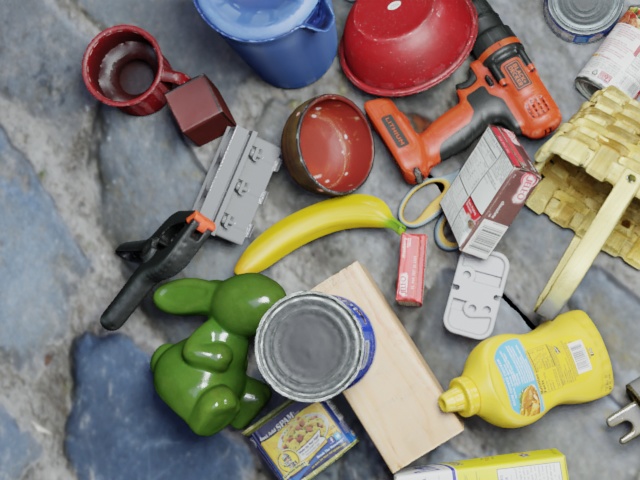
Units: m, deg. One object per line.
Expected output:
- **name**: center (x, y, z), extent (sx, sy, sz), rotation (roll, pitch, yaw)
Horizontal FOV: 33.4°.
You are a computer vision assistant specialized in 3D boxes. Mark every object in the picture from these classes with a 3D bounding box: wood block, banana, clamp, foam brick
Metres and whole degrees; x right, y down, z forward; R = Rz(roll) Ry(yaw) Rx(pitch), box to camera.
- **wood block**: center (0.062, 0.134, 1.146), extent (0.090, 0.091, 0.206), rotation (-32, 82, 3)
- **banana**: center (-0.005, -0.011, 1.186), extent (0.198, 0.069, 0.037), rotation (-17, 127, 11)
- **clamp**: center (-0.179, 0.013, 1.164), extent (0.172, 0.039, 0.120), rotation (-38, 40, 24)
- **foam brick**: center (-0.134, -0.146, 1.206), extent (0.051, 0.078, 0.053), rotation (-28, 80, 4)

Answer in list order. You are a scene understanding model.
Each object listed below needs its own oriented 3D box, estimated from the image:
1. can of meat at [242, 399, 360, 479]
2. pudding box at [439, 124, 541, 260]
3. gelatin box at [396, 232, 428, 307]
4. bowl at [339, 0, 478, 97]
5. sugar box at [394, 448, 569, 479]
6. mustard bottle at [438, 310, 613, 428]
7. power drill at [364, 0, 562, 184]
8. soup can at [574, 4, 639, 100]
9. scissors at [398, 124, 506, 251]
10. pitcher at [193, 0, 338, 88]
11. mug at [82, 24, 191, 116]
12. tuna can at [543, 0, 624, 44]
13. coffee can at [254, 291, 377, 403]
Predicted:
- **can of meat**: center (-0.019, 0.214, 1.165), extent (0.102, 0.057, 0.084), rotation (-37, 83, 2)
- **pudding box**: center (0.175, -0.051, 1.114), extent (0.039, 0.090, 0.114), rotation (19, 120, -23)
- **gelatin box**: center (0.099, 0.033, 1.153), extent (0.030, 0.089, 0.073), rotation (5, 85, 7)
- **bowl**: center (0.089, -0.238, 1.168), extent (0.162, 0.055, 0.162), rotation (-11, 59, 18)
- **sugar box**: center (0.167, 0.252, 1.120), extent (0.176, 0.093, 0.048), rotation (-6, 82, 6)
- **mustard bottle**: center (0.207, 0.142, 1.105), extent (0.191, 0.058, 0.096), rotation (-15, 81, -23)
- **power drill**: center (0.146, -0.162, 1.180), extent (0.187, 0.057, 0.184), rotation (-29, 71, 4)
- **soup can**: center (0.334, -0.195, 1.160), extent (0.068, 0.068, 0.102), rotation (37, 89, 9)
- **scissors**: center (0.180, -0.066, 1.191), extent (0.202, 0.016, 0.096), rotation (-35, 83, 2)
- **pitcher**: center (-0.054, -0.246, 1.123), extent (0.145, 0.242, 0.149), rotation (-12, 82, 5)
- **mug**: center (-0.202, -0.187, 1.216), extent (0.117, 0.081, 0.093), rotation (7, 85, 8)
- **tuna can**: center (0.294, -0.264, 1.189), extent (0.086, 0.033, 0.086), rotation (-1, 84, 7)
- **coffee can**: center (-0.001, 0.102, 1.040), extent (0.103, 0.140, 0.103), rotation (-1, 85, 8)
